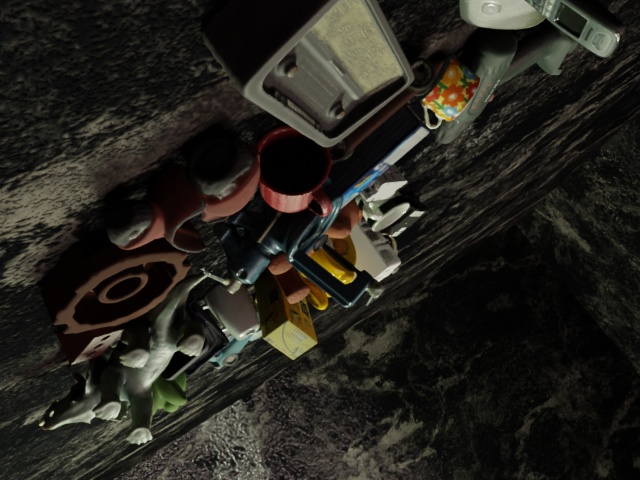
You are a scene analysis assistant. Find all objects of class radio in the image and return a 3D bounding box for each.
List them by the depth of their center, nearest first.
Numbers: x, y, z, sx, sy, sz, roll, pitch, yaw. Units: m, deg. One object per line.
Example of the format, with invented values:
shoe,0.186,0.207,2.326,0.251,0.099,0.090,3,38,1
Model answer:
radio,0.001,-0.172,0.512,0.131,0.073,0.229,-39,164,14

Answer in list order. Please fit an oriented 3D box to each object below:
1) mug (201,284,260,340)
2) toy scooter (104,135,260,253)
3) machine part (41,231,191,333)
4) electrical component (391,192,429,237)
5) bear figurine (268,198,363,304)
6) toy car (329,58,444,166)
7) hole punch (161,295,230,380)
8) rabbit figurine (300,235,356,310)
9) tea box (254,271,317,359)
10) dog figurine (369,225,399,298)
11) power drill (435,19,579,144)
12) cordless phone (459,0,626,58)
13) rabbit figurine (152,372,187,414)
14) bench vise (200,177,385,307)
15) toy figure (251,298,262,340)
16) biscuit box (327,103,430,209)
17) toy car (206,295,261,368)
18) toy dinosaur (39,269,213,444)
mug,-0.171,0.140,1.025,0.109,0.107,0.080,-29,162,-25
toy scooter,-0.139,-0.037,0.610,0.184,0.075,0.135,-32,157,-1
machine part,-0.254,0.047,0.677,0.179,0.056,0.179,-32,163,-11
electrical component,0.175,-0.051,1.262,0.134,0.058,0.115,-41,161,22
bear figurine,-0.004,-0.006,0.903,0.196,0.132,0.120,-26,135,-6
toy car,0.074,-0.171,0.704,0.202,0.053,0.089,-40,179,15
hole punch,-0.242,0.179,0.973,0.142,0.116,0.092,-40,158,12
rabbit figurine,-0.010,0.049,1.057,0.173,0.162,0.122,-25,-174,39
tea box,-0.073,0.144,1.089,0.068,0.170,0.098,-38,127,13
dog figurine,0.077,0.032,1.236,0.172,0.121,0.191,-49,-151,-13
power drill,0.285,-0.260,0.848,0.207,0.086,0.232,-24,160,-9
cordless phone,0.239,-0.247,0.572,0.089,0.184,0.146,-40,164,1
rabbit figurine,-0.328,0.263,1.038,0.121,0.159,0.170,-21,146,-14
bench vise,-0.024,0.017,0.749,0.223,0.241,0.128,-50,169,-13
toy figure,-0.135,0.178,1.246,0.180,0.089,0.082,-42,171,16
biscuit box,0.066,-0.123,0.813,0.202,0.063,0.059,-40,164,21
toy car,-0.199,0.181,1.109,0.161,0.109,0.102,-45,146,5
toy dinosaur,-0.281,0.170,0.858,0.131,0.192,0.404,31,102,-34
